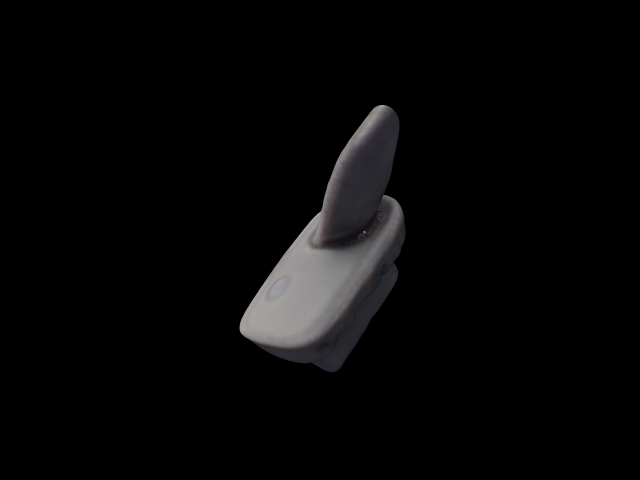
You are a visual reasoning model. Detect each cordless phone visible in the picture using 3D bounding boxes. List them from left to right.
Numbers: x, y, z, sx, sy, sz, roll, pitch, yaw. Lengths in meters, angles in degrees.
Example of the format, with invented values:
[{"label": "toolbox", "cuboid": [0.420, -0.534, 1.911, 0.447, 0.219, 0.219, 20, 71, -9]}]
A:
[{"label": "cordless phone", "cuboid": [0.004, 0.001, 0.400, 0.094, 0.185, 0.148, 25, 63, 14]}]
